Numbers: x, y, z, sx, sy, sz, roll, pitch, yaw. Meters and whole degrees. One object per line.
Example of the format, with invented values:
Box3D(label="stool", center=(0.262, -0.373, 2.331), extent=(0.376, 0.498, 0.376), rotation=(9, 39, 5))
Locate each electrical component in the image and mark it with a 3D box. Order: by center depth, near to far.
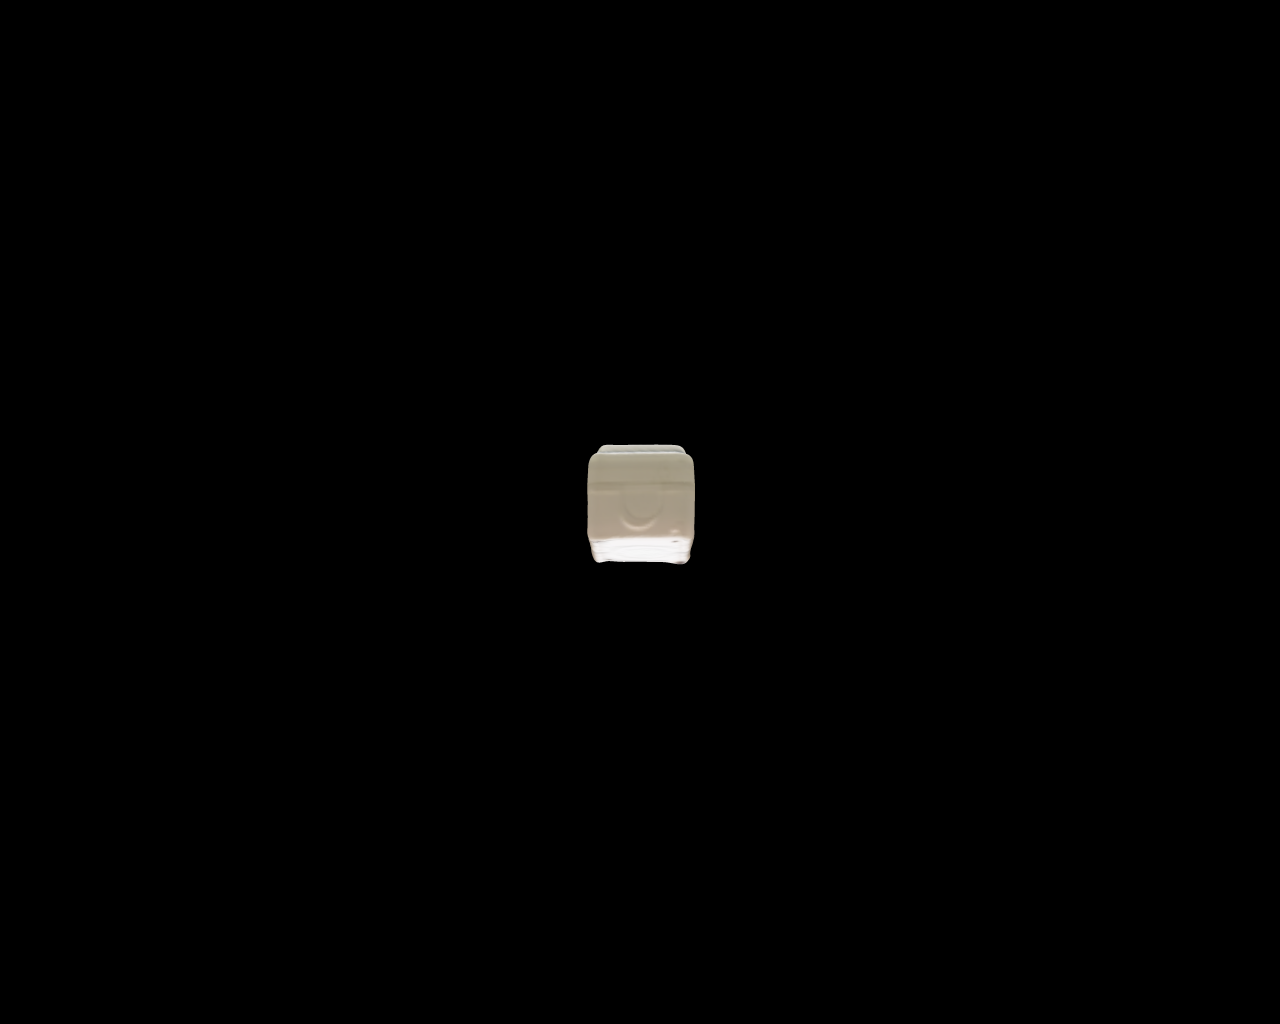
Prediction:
Box3D(label="electrical component", center=(0.001, -0.003, 0.650), extent=(0.062, 0.061, 0.096), rotation=(0, -13, 0))
